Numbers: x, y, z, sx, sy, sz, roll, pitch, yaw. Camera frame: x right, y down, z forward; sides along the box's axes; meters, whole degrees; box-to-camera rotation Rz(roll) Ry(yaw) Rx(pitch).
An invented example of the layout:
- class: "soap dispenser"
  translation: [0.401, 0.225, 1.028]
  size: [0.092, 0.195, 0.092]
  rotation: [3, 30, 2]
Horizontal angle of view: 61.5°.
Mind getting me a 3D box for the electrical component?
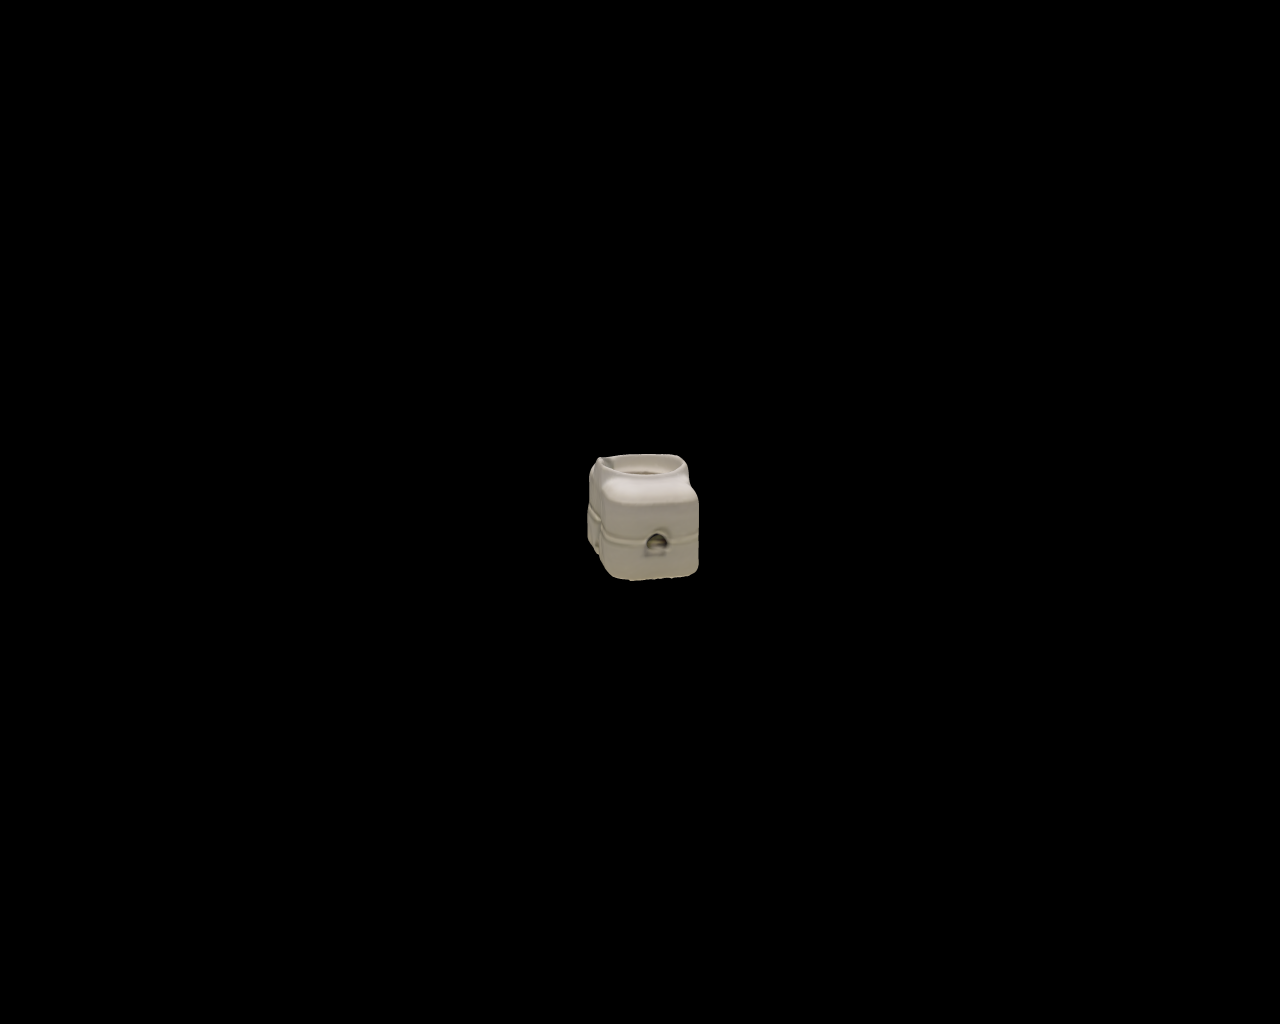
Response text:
- class: "electrical component"
  translation: [0.001, -0.003, 0.650]
  size: [0.054, 0.059, 0.095]
  rotation: [-3, 16, -11]
